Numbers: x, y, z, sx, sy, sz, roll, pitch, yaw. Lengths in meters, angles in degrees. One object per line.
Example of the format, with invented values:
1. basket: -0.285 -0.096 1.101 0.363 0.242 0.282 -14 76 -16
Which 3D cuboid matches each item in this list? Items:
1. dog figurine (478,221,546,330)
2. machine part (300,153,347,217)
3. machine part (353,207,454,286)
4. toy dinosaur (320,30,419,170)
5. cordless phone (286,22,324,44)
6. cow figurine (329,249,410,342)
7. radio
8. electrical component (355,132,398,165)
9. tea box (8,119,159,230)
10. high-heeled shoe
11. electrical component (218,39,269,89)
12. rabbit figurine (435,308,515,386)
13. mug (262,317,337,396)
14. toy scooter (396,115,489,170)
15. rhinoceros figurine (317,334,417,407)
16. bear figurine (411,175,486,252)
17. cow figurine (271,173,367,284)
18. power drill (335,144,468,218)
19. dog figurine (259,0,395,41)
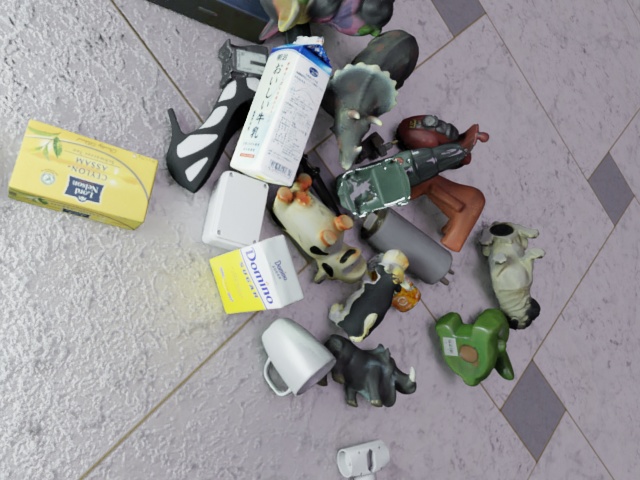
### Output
1. dog figurine: 0.397 0.074 1.131 0.172 0.121 0.190 -75 158 -53
2. machine part: 0.000 -0.088 0.920 0.039 0.084 0.138 -31 105 0
3. machine part: 0.162 0.009 0.996 0.243 0.079 0.079 35 65 -20
4. toy dinosaur: 0.109 -0.303 0.962 0.131 0.192 0.405 46 62 -18
5. cordless phone: -0.001 -0.387 0.991 0.146 0.089 0.184 -10 97 -33
6. cow figurine: 0.093 0.090 0.895 0.068 0.098 0.167 37 91 -16
7. radio: -0.176 -0.431 0.889 0.229 0.073 0.131 13 73 -30
8. electrical component: 0.095 -0.165 0.985 0.078 0.102 0.045 -44 98 -7
9. tea box: -0.320 -0.084 0.733 0.169 0.068 0.098 15 72 -29
10. high-heeled shoe: -0.127 -0.168 0.850 0.249 0.086 0.145 -20 79 -20
11. electrical component: -0.109 -0.289 0.912 0.119 0.048 0.074 -2 81 -31
12. rabbit figurine: 0.325 0.198 1.037 0.170 0.121 0.159 -22 96 -47
13. mug: -0.045 0.181 0.836 0.107 0.109 0.080 49 20 21
14. toy scooter: 0.249 -0.199 1.057 0.184 0.135 0.075 20 72 -25
15. rhinoceros figurine: 0.080 0.225 0.912 0.190 0.073 0.112 30 56 -21
16. bear figurine: 0.212 -0.083 1.037 0.196 0.120 0.131 26 110 2
17. cow figurine: -0.002 -0.003 0.889 0.195 0.127 0.085 45 60 0
18. power drill: 0.124 -0.107 0.883 0.207 0.232 0.085 -53 125 -65
19. dog figurine: 0.003 -0.381 0.887 0.219 0.109 0.191 -47 121 -17
